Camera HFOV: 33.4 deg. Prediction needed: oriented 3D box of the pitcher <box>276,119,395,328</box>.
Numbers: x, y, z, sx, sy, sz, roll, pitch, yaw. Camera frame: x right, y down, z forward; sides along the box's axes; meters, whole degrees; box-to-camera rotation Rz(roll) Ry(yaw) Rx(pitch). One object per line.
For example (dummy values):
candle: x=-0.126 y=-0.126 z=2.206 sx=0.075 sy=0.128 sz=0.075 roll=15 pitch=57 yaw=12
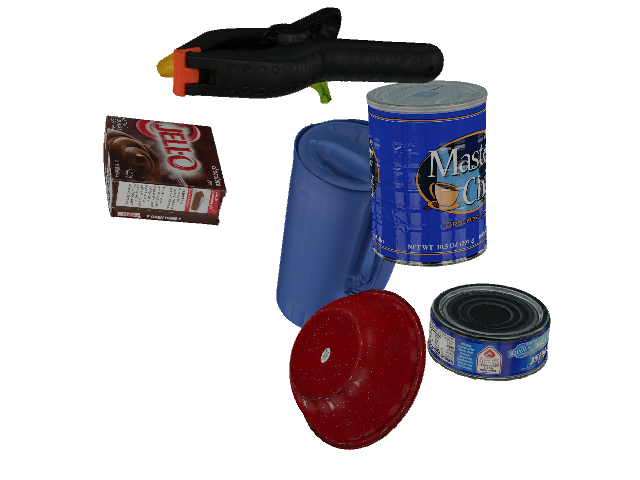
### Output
pitcher: x=0.022 y=-0.003 z=1.224 sx=0.145 sy=0.243 sz=0.149 roll=17 pitch=40 yaw=6

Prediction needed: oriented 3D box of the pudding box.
pudding box: x=-0.129 y=-0.058 z=0.866 sx=0.090 sy=0.039 sz=0.113 roll=4 pitch=34 yaw=-16

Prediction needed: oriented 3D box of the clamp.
clamp: x=-0.021 y=-0.121 z=0.679 sx=0.171 sy=0.039 sz=0.120 roll=-8 pitch=22 yaw=-28

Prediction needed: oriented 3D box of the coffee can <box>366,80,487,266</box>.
coffee can: x=0.094 y=-0.061 z=0.930 sx=0.103 sy=0.140 sz=0.103 roll=-3 pitch=20 yaw=1

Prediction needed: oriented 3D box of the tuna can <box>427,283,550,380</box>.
tuna can: x=0.120 y=0.063 z=0.759 sx=0.086 sy=0.034 sz=0.086 roll=0 pitch=25 yaw=0

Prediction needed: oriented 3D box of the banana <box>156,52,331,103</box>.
banana: x=-0.072 y=-0.186 z=1.107 sx=0.198 sy=0.037 sz=0.069 roll=10 pitch=44 yaw=20

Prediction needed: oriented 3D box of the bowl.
bowl: x=0.022 y=0.116 z=1.024 sx=0.162 sy=0.162 sz=0.055 roll=0 pitch=-20 yaw=46
